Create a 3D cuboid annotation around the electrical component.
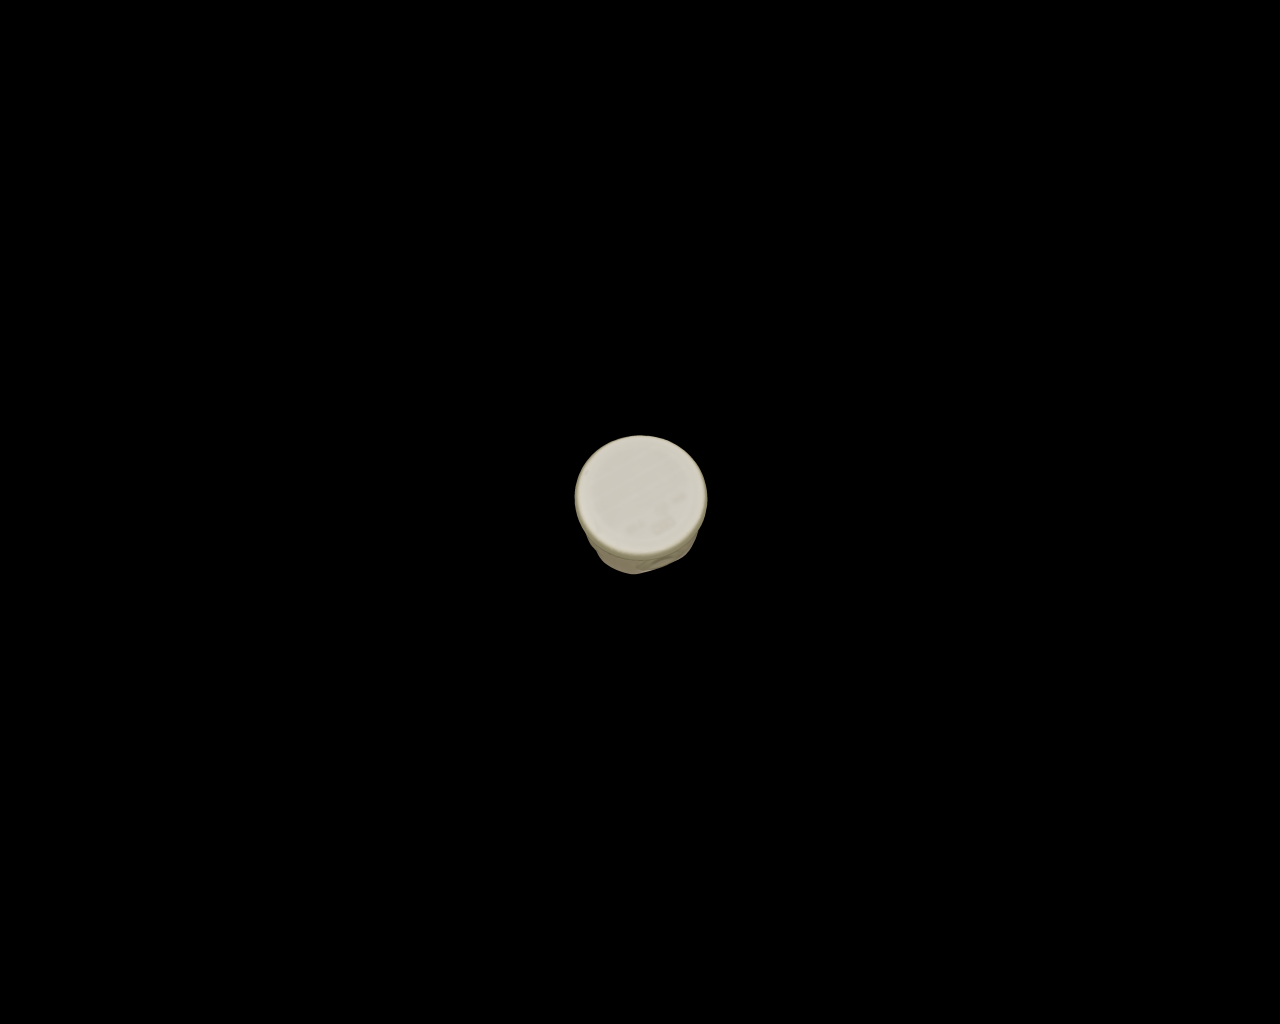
[{"bbox_3d":[0.001,-0.003,0.650,0.080,0.080,0.051,0,-21,0],"label":"electrical component"}]
